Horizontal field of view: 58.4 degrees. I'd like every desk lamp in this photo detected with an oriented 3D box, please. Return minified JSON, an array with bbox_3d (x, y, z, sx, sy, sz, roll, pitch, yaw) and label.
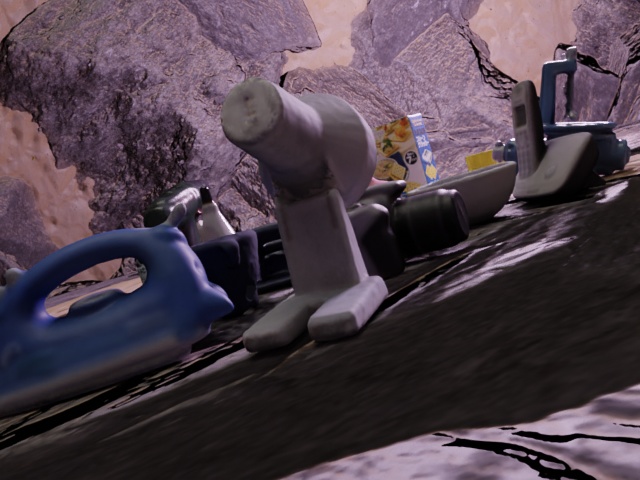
[{"bbox_3d":[-0.011,-0.035,0.517,0.117,0.213,0.204,-15,5,18],"label":"desk lamp"}]

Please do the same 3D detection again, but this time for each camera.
[{"bbox_3d":[0.094,-0.021,0.668,0.136,0.101,0.143,-15,5,27],"label":"camera"}]

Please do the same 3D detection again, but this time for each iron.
[{"bbox_3d":[-0.221,0.064,0.548,0.258,0.141,0.118,-18,5,-13],"label":"iron"}]

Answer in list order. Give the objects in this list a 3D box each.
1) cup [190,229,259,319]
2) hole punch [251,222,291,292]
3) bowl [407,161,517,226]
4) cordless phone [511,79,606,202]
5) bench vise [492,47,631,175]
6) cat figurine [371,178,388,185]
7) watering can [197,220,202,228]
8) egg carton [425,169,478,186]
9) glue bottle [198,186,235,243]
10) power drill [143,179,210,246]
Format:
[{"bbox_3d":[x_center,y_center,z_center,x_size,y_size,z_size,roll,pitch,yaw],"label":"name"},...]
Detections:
[{"bbox_3d":[-0.103,0.043,0.668,0.092,0.095,0.117,-19,5,-21],"label":"cup"},{"bbox_3d":[-0.062,0.019,0.825,0.108,0.091,0.101,-16,5,10],"label":"hole punch"},{"bbox_3d":[0.220,-0.061,0.862,0.167,0.075,0.167,-17,5,2],"label":"bowl"},{"bbox_3d":[0.333,-0.152,0.849,0.094,0.185,0.147,-18,5,-13],"label":"cordless phone"},{"bbox_3d":[0.391,-0.198,0.968,0.207,0.220,0.122,-16,5,13],"label":"bench vise"},{"bbox_3d":[0.104,-0.056,0.961,0.067,0.118,0.128,-17,5,-2],"label":"cat figurine"},{"bbox_3d":[-0.330,0.007,1.306,0.173,0.194,0.101,-18,5,-12],"label":"watering can"},{"bbox_3d":[0.238,-0.077,1.015,0.150,0.069,0.107,-15,5,25],"label":"egg carton"},{"bbox_3d":[-0.159,-0.001,0.902,0.078,0.173,0.037,-14,5,27],"label":"glue bottle"},{"bbox_3d":[-0.242,-0.009,1.083,0.075,0.208,0.230,-16,5,14],"label":"power drill"}]
